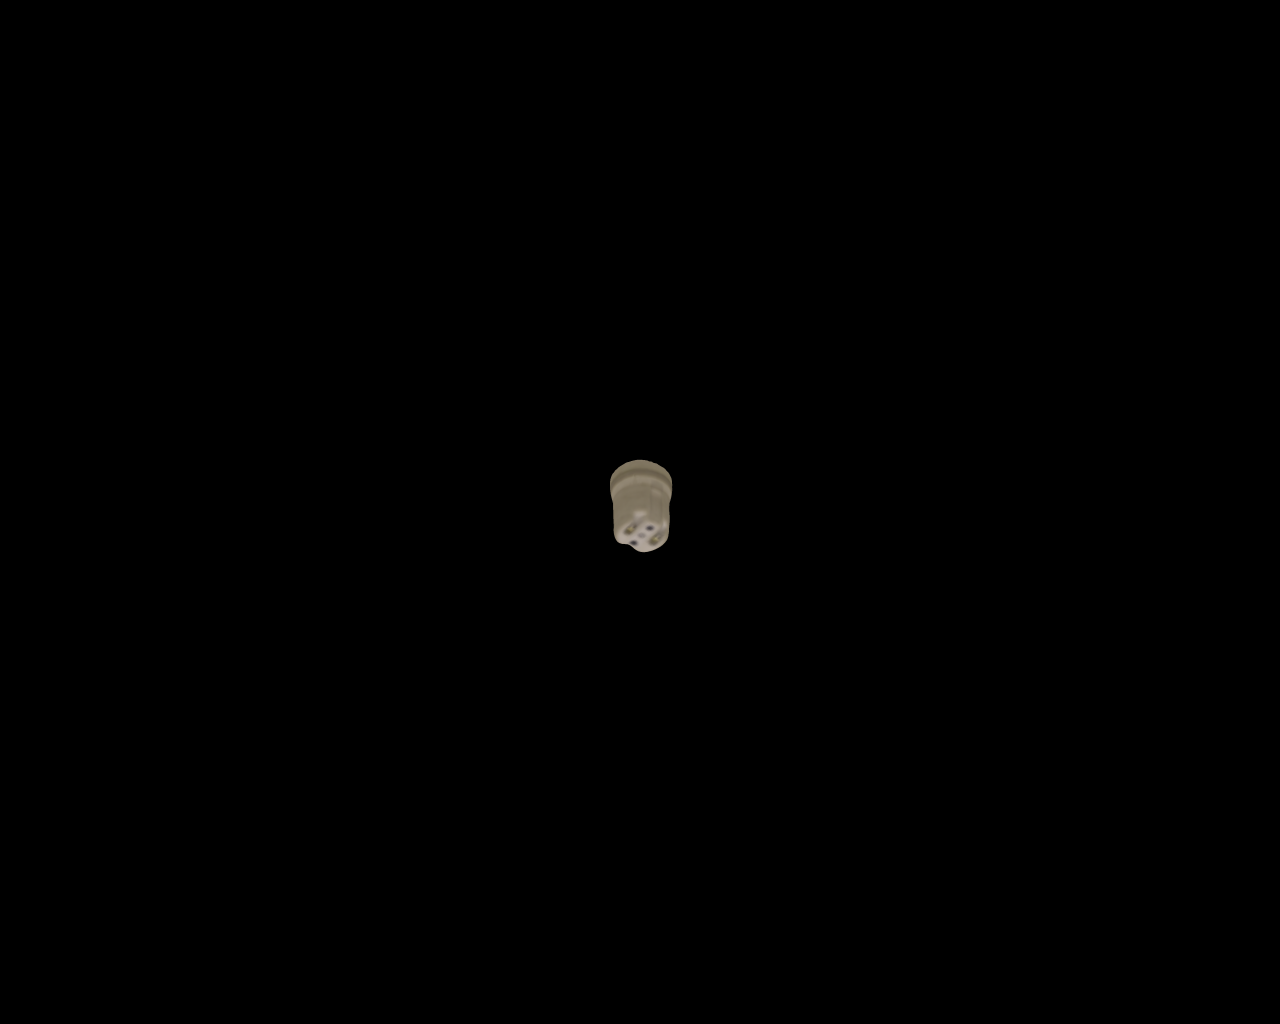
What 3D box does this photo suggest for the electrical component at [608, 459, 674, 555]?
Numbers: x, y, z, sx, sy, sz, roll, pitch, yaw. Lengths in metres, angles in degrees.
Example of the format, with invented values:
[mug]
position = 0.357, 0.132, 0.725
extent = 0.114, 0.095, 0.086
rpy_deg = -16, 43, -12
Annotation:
[electrical component]
position = 0.001, -0.003, 0.650
extent = 0.040, 0.046, 0.040
rpy_deg = 0, -39, 0
